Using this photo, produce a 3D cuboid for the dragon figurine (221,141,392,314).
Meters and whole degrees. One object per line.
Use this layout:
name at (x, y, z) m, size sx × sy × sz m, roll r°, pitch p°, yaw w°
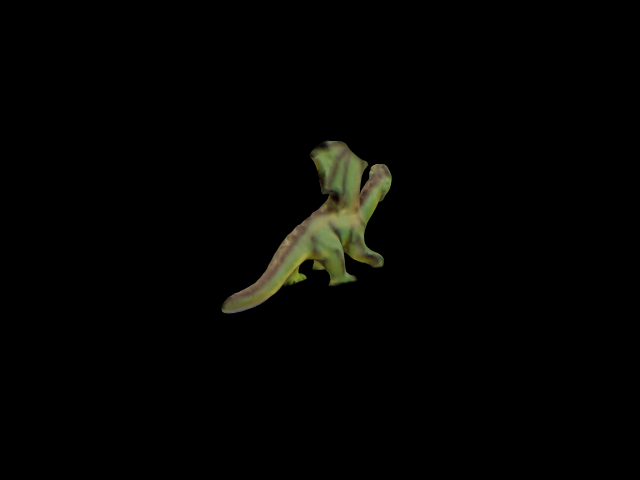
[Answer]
dragon figurine at (0.003, -0.043, 0.850) m, size 0.122 × 0.240 × 0.414 m, roll 11°, pitch 19°, yaw 38°
